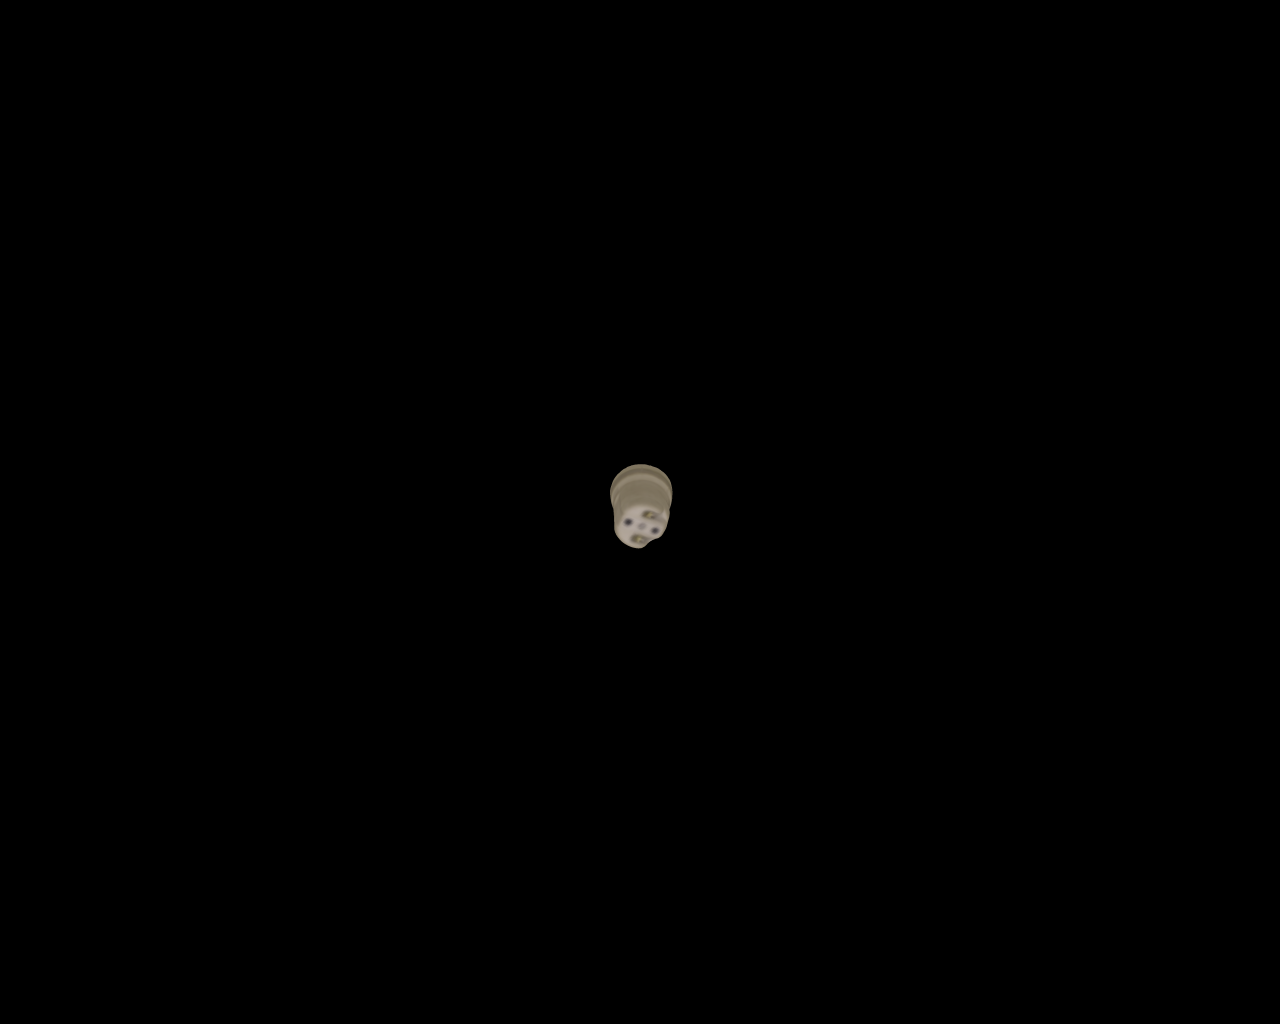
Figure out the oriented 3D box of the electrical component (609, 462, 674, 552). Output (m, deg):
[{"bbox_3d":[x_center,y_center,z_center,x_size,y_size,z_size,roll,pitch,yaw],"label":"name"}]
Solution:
[{"bbox_3d":[0.001,-0.003,0.650,0.040,0.040,0.046,0,30,0],"label":"electrical component"}]
